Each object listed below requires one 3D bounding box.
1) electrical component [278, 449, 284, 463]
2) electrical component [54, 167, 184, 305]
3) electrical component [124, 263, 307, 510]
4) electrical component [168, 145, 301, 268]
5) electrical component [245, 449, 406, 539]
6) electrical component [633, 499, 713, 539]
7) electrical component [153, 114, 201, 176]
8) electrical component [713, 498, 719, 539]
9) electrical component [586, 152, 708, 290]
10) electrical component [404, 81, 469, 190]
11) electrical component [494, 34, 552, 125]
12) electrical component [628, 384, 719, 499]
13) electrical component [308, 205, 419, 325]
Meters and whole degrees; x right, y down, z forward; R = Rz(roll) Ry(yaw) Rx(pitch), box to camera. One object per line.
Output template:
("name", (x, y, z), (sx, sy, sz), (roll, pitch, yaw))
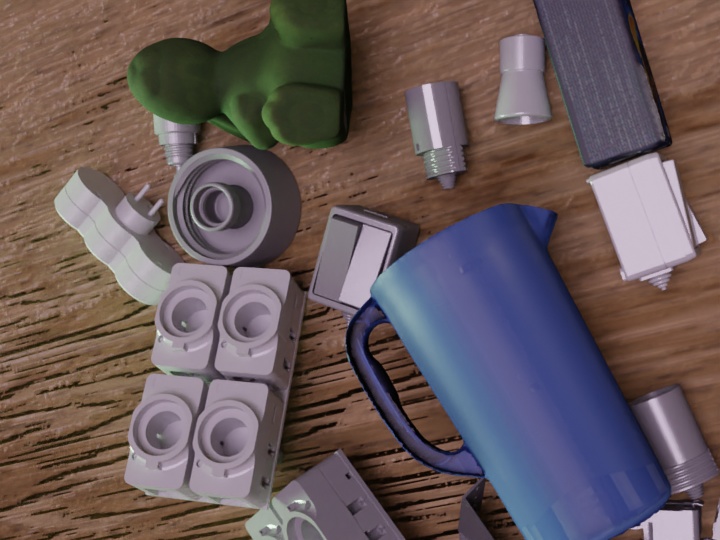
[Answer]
("electrical component", (-0.119, 0.151, 0.921), (0.089, 0.055, 0.050), (32, 83, 17))
("electrical component", (-0.202, -0.043, 0.951), (0.138, 0.052, 0.073), (47, 108, 13))
("electrical component", (-0.116, 0.091, 0.875), (0.105, 0.060, 0.186), (4, 69, 14))
("electrical component", (-0.111, -0.053, 0.911), (0.108, 0.060, 0.108), (1, 94, 21))
("electrical component", (-0.005, 0.254, 0.865), (0.186, 0.060, 0.105), (53, 137, 11))
("electrical component", (0.233, 0.203, 0.802), (0.081, 0.042, 0.063), (-2, 91, 21))
("electrical component", (-0.159, -0.120, 0.936), (0.040, 0.040, 0.078), (-2, 93, 21))
("electrical component", (0.311, 0.123, 0.756), (0.089, 0.062, 0.150), (14, 98, 20))
("electrical component", (0.214, -0.034, 0.785), (0.061, 0.062, 0.096), (-21, 85, 21))
("electrical component", (0.063, -0.104, 0.849), (0.043, 0.043, 0.081), (-10, 89, 21))
("electrical component", (0.125, -0.147, 0.825), (0.044, 0.044, 0.065), (-1, 88, 21))
("electrical component", (0.233, 0.130, 0.797), (0.043, 0.043, 0.081), (-25, 84, 21))
("electrical component", (0.000, 0.000, 0.870), (0.062, 0.061, 0.096), (19, 100, 19))
